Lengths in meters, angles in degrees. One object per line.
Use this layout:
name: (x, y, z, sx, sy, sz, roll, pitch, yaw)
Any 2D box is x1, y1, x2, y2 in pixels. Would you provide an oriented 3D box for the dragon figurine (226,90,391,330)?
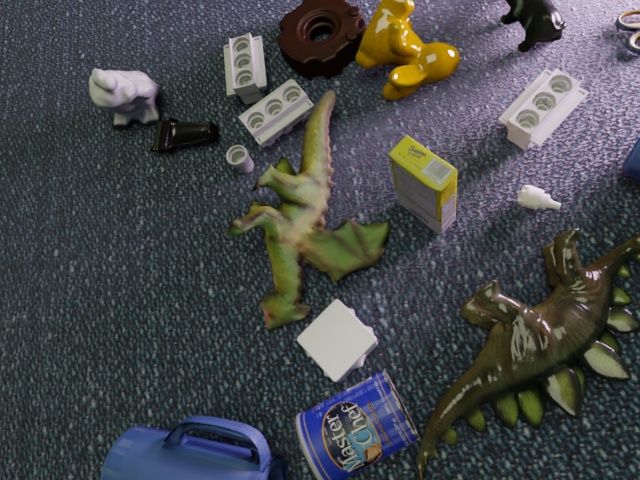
dragon figurine: (0.003, -0.043, 0.860, 0.243, 0.121, 0.413, 32, 80, 5)

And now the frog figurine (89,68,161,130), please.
frog figurine: (-0.393, -0.296, 1.004, 0.138, 0.157, 0.124, 14, 73, 18)
